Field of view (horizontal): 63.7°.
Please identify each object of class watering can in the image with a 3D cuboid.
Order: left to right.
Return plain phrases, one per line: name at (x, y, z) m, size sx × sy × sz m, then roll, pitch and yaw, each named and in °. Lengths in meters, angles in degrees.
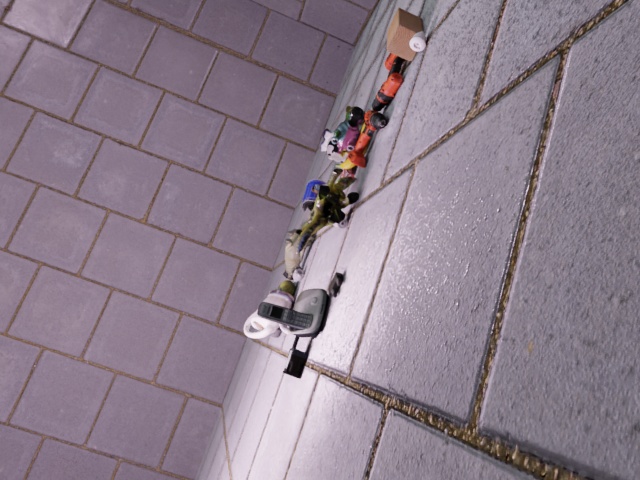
watering can at (-0.176, 0.301, 2.060) m, size 0.345 × 0.103 × 0.229 m, roll -12°, pitch 35°, yaw 49°

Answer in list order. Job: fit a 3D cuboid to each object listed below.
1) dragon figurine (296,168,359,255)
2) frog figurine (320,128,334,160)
dragon figurine at (0.005, -0.084, 1.672) m, size 0.417 × 0.122 × 0.239 m, roll -51°, pitch 2°, yaw -26°
frog figurine at (0.080, -0.440, 2.436) m, size 0.162 × 0.122 × 0.136 m, roll 45°, pitch 109°, yaw 42°
